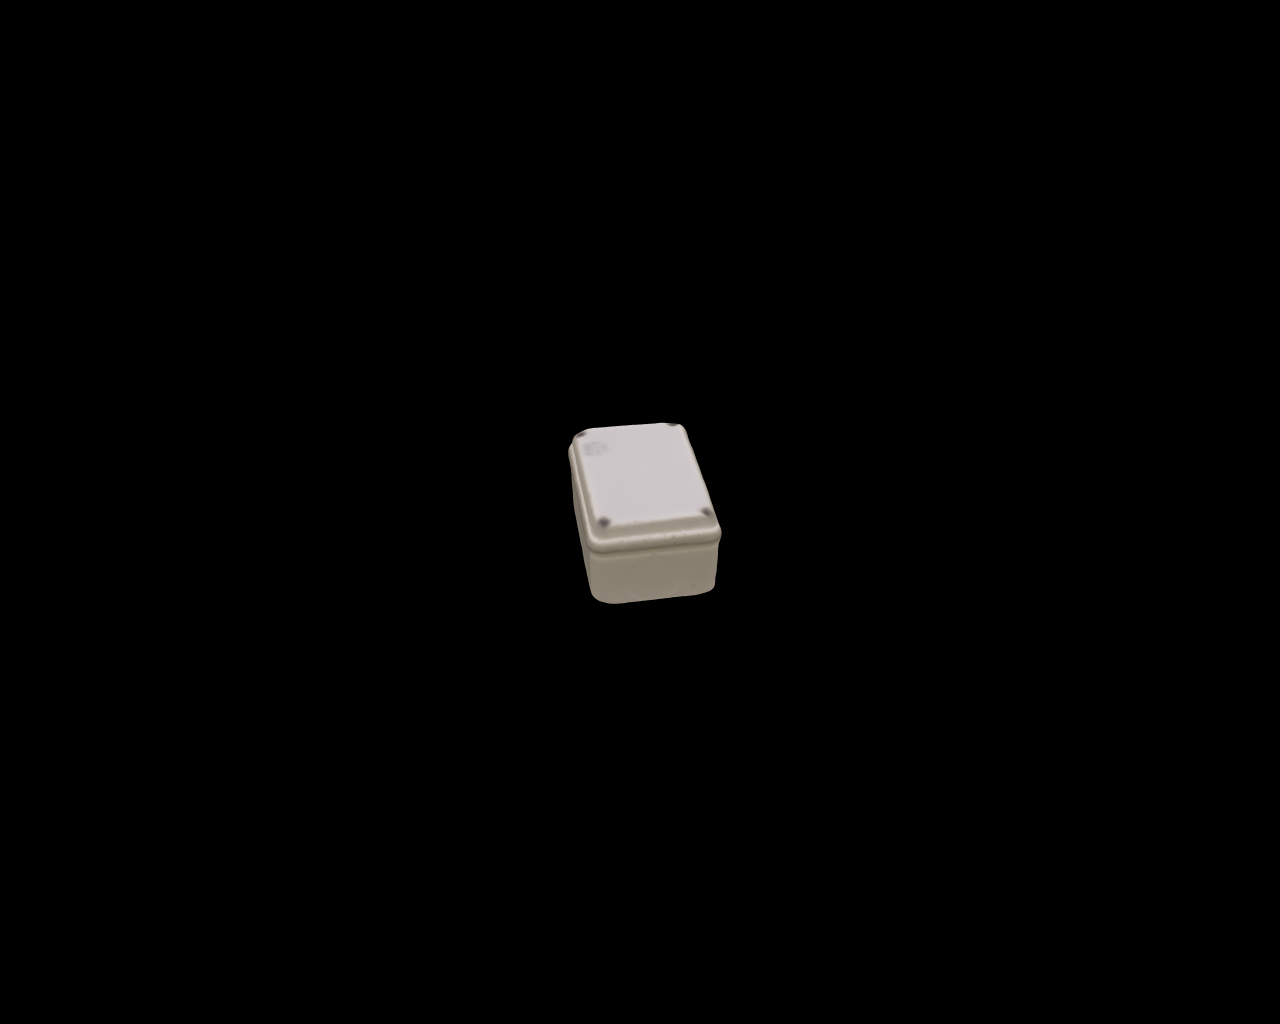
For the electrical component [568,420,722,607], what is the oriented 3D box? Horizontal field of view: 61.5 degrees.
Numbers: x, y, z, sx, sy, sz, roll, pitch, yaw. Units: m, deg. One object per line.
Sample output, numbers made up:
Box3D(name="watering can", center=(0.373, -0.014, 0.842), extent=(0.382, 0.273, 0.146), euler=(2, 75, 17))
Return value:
Box3D(name="electrical component", center=(0.001, -0.003, 0.650), extent=(0.078, 0.057, 0.113), euler=(-6, 37, -7))
